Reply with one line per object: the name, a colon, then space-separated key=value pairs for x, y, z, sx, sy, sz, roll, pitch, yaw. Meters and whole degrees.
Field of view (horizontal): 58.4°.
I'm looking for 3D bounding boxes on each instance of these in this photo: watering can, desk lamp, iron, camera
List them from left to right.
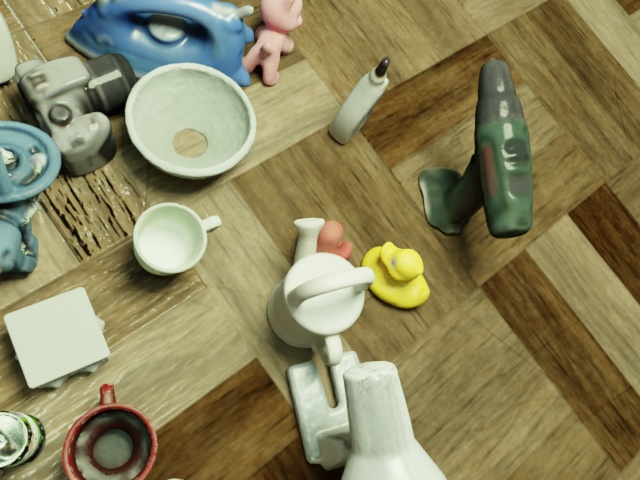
camera: x=-0.297 y=-0.181 z=0.734 sx=0.137 sy=0.100 sz=0.143 roll=-31 pitch=83 yaw=-23
iron: x=-0.214 y=-0.288 z=0.772 sx=0.259 sy=0.141 sz=0.118 roll=5 pitch=71 yaw=-14
watering can: x=-0.002 y=0.060 z=0.688 sx=0.101 sy=0.194 sz=0.173 roll=-31 pitch=83 yaw=-23
desk lamp: x=0.047 y=0.221 z=0.637 sx=0.118 sy=0.213 sz=0.203 roll=-11 pitch=75 yaw=-19

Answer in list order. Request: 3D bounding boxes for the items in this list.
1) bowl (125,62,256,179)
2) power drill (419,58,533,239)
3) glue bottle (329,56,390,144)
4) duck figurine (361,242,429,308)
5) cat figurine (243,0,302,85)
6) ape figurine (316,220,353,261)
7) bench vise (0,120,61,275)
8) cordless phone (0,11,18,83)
bowl: x=-0.174 y=-0.148 z=0.773 sx=0.168 sy=0.074 sz=0.167 roll=5 pitch=71 yaw=-15
power drill: x=0.217 y=-0.101 z=0.798 sx=0.076 sy=0.208 sz=0.229 roll=-5 pitch=73 yaw=-17
glue bottle: x=0.065 y=-0.204 z=0.807 sx=0.037 sy=0.173 sz=0.078 roll=40 pitch=66 yaw=0
duck figurine: x=0.114 y=0.044 z=0.786 sx=0.104 sy=0.086 sz=0.078 roll=43 pitch=66 yaw=1
cat figurine: x=-0.065 y=-0.313 z=0.837 sx=0.067 sy=0.117 sz=0.128 roll=21 pitch=67 yaw=-8
ape figurine: x=0.007 y=0.003 z=0.765 sx=0.078 sy=0.092 sz=0.076 roll=45 pitch=66 yaw=2
bench vise: x=-0.339 y=-0.060 z=0.616 sx=0.122 sy=0.219 sz=0.207 roll=-14 pitch=76 yaw=-20
cordless phone: x=-0.450 y=-0.256 z=0.668 sx=0.148 sy=0.185 sz=0.094 roll=-21 pitch=79 yaw=-21
